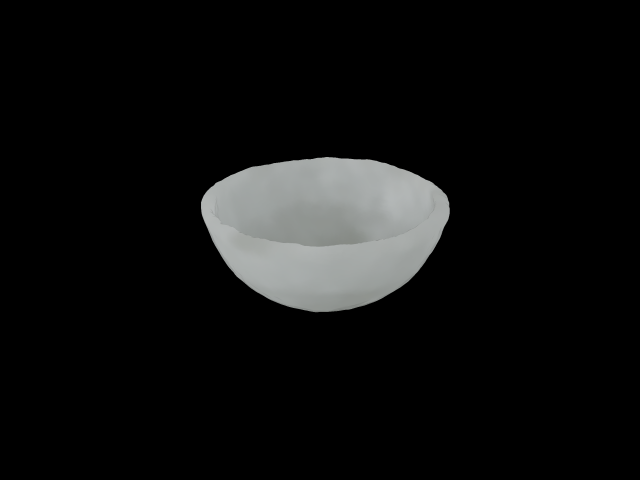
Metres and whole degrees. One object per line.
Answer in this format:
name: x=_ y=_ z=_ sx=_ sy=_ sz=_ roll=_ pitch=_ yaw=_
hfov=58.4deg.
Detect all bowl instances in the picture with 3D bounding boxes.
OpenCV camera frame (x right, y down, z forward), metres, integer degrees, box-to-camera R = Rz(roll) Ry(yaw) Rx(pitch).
bowl: x=0.004 y=0.001 z=0.400 sx=0.167 sy=0.075 sz=0.167 roll=0 pitch=26 yaw=0
